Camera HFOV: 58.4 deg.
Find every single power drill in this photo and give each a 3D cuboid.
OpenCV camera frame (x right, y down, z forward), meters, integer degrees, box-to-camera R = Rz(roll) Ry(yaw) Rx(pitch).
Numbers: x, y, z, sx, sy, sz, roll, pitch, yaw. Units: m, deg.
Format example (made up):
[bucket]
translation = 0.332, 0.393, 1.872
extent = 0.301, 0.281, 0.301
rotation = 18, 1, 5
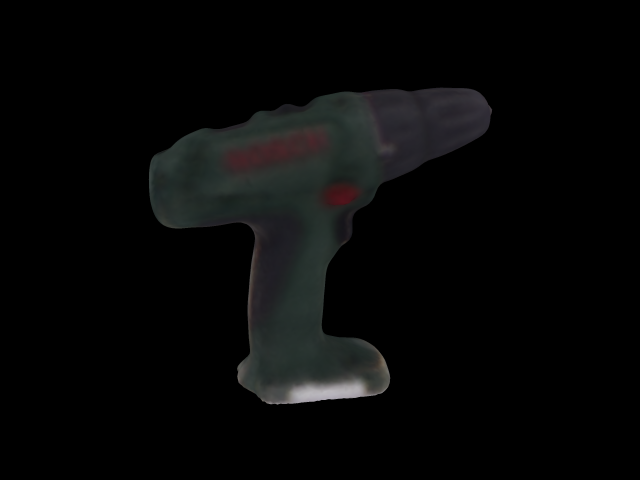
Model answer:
[power drill]
translation = 0.004, 0.001, 0.400
extent = 0.230, 0.208, 0.075
rotation = -3, 15, -9
